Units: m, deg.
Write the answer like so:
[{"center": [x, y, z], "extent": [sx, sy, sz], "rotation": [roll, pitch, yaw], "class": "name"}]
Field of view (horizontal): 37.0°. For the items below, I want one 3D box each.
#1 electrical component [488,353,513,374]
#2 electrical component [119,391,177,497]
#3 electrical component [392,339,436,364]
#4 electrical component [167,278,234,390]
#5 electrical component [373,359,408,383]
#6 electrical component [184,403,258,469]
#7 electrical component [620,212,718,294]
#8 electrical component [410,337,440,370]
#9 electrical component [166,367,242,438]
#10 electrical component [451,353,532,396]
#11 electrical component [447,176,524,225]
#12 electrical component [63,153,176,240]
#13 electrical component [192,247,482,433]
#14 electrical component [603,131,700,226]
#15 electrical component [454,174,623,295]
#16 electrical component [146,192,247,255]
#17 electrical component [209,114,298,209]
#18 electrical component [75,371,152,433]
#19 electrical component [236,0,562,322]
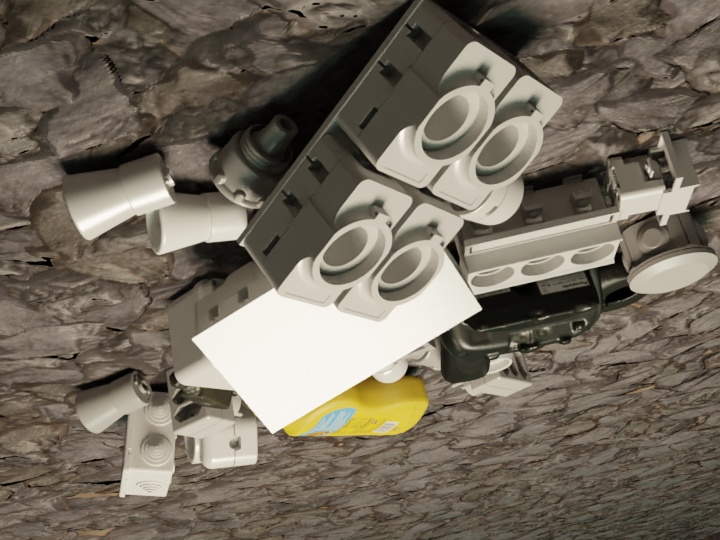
[{"center": [0.125, 0.071, 1.074], "extent": [0.048, 0.055, 0.066], "rotation": [-29, 151, 30], "class": "electrical component"}, {"center": [-0.210, 0.174, 1.073], "extent": [0.048, 0.099, 0.099], "rotation": [6, 151, -12], "class": "electrical component"}, {"center": [0.024, 0.048, 0.980], "extent": [0.056, 0.050, 0.089], "rotation": [-21, 154, 16], "class": "electrical component"}, {"center": [-0.098, 0.056, 0.902], "extent": [0.113, 0.078, 0.057], "rotation": [13, 147, -44], "class": "electrical component"}, {"center": [0.021, 0.085, 1.069], "extent": [0.040, 0.040, 0.078], "rotation": [-18, 155, 9], "class": "electrical component"}, {"center": [-0.146, 0.167, 1.105], "extent": [0.059, 0.053, 0.095], "rotation": [-3, -174, -21], "class": "electrical component"}, {"center": [0.277, -0.015, 0.974], "extent": [0.080, 0.051, 0.080], "rotation": [-11, 156, -5], "class": "electrical component"}, {"center": [0.059, 0.071, 1.057], "extent": [0.062, 0.048, 0.048], "rotation": [13, 145, -30], "class": "electrical component"}, {"center": [-0.142, 0.126, 1.042], "extent": [0.047, 0.065, 0.077], "rotation": [-27, 151, 28], "class": "electrical component"}, {"center": [0.136, 0.115, 1.184], "extent": [0.077, 0.047, 0.066], "rotation": [-30, 151, 33], "class": "electrical component"}, {"center": [0.086, -0.061, 0.775], "extent": [0.055, 0.055, 0.047], "rotation": [-28, 156, 28], "class": "electrical component"}, {"center": [-0.152, -0.050, 0.693], "extent": [0.065, 0.044, 0.044], "rotation": [-19, 155, 0], "class": "electrical component"}, {"center": [-0.020, 0.025, 0.809], "extent": [0.186, 0.060, 0.105], "rotation": [-31, 119, 8], "class": "electrical component"}, {"center": [0.226, -0.068, 0.845], "extent": [0.064, 0.042, 0.081], "rotation": [-12, 155, 0], "class": "electrical component"}, {"center": [0.138, -0.029, 0.858], "extent": [0.121, 0.063, 0.078], "rotation": [-13, 156, -2], "class": "electrical component"}, {"center": [-0.111, -0.036, 0.744], "extent": [0.065, 0.044, 0.044], "rotation": [-7, 155, -25], "class": "electrical component"}, {"center": [-0.063, -0.073, 0.686], "extent": [0.048, 0.048, 0.062], "rotation": [8, 140, -39], "class": "electrical component"}, {"center": [-0.231, 0.123, 1.022], "extent": [0.065, 0.044, 0.044], "rotation": [-26, 153, 14], "class": "electrical component"}, {"center": [0.027, -0.058, 0.657], "extent": [0.105, 0.060, 0.186], "rotation": [18, 117, -49], "class": "electrical component"}]
